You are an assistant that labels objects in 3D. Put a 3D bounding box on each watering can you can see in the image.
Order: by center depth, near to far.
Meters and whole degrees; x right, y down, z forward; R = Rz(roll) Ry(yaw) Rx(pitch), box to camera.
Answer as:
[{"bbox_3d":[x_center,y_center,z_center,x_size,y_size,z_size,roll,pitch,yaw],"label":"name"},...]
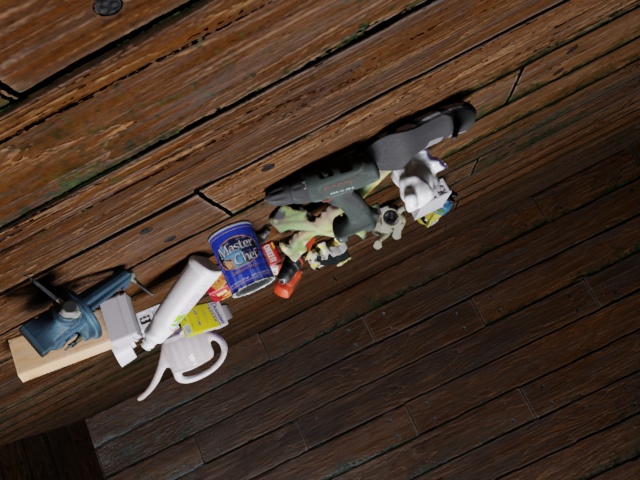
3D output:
[{"bbox_3d":[-0.505,0.408,1.819,0.350,0.224,0.104,-22,-176,-16],"label":"watering can"}]

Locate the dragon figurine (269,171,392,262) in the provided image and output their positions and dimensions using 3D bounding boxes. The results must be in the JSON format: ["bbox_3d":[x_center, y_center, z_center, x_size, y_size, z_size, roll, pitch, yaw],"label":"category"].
[{"bbox_3d":[0.004,-0.061,1.209,0.244,0.124,0.401,-12,154,-23],"label":"dragon figurine"}]

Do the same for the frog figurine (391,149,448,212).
[{"bbox_3d":[0.214,-0.126,1.182,0.122,0.162,0.135,0,149,38],"label":"frog figurine"}]
